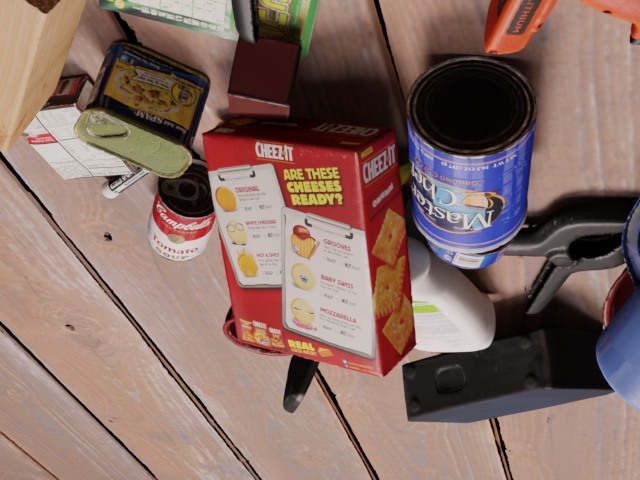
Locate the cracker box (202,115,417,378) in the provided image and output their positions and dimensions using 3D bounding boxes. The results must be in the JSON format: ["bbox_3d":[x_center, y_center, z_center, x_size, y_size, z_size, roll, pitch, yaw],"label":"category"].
[{"bbox_3d":[-0.006,0.001,0.943,0.164,0.072,0.214,10,120,33],"label":"cracker box"}]

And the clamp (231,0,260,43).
[{"bbox_3d":[-0.039,-0.222,0.755,0.120,0.039,0.171,-18,134,17],"label":"clamp"}]

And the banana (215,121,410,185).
[{"bbox_3d":[-0.001,-0.072,0.998,0.198,0.037,0.070,8,130,6],"label":"banana"}]

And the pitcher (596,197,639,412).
[{"bbox_3d":[0.332,0.036,0.897,0.144,0.149,0.243,11,132,-22],"label":"pitcher"}]

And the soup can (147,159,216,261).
[{"bbox_3d":[-0.138,-0.029,1.087,0.068,0.068,0.102,17,150,-7],"label":"soup can"}]

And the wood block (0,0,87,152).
[{"bbox_3d":[-0.252,-0.173,0.857,0.090,0.090,0.206,32,147,-7],"label":"wood block"}]

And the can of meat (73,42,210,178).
[{"bbox_3d":[-0.153,-0.115,0.933,0.102,0.084,0.058,23,148,-17],"label":"can of meat"}]

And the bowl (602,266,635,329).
[{"bbox_3d":[0.347,0.050,1.011,0.162,0.055,0.162,3,127,3],"label":"bowl"}]

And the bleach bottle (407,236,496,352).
[{"bbox_3d":[0.105,0.050,1.069,0.103,0.068,0.250,-5,158,18],"label":"bleach bottle"}]

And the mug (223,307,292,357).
[{"bbox_3d":[-0.065,0.079,1.220,0.093,0.081,0.117,34,143,-32],"label":"mug"}]

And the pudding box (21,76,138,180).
[{"bbox_3d":[-0.236,-0.105,1.027,0.090,0.039,0.113,-3,147,24],"label":"pudding box"}]

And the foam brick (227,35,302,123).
[{"bbox_3d":[-0.046,-0.131,0.873,0.053,0.051,0.078,11,175,-4],"label":"foam brick"}]

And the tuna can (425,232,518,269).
[{"bbox_3d":[0.138,-0.017,0.984,0.086,0.086,0.034,13,151,0],"label":"tuna can"}]

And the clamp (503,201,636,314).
[{"bbox_3d":[0.238,0.013,1.041,0.210,0.036,0.164,-18,140,36],"label":"clamp"}]

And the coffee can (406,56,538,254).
[{"bbox_3d":[0.125,-0.068,0.888,0.103,0.102,0.140,6,148,11],"label":"coffee can"}]

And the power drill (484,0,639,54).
[{"bbox_3d":[0.218,-0.151,0.764,0.187,0.057,0.185,12,146,-4],"label":"power drill"}]

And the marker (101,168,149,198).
[{"bbox_3d":[-0.185,-0.070,1.083,0.020,0.020,0.121,31,145,-28],"label":"marker"}]
